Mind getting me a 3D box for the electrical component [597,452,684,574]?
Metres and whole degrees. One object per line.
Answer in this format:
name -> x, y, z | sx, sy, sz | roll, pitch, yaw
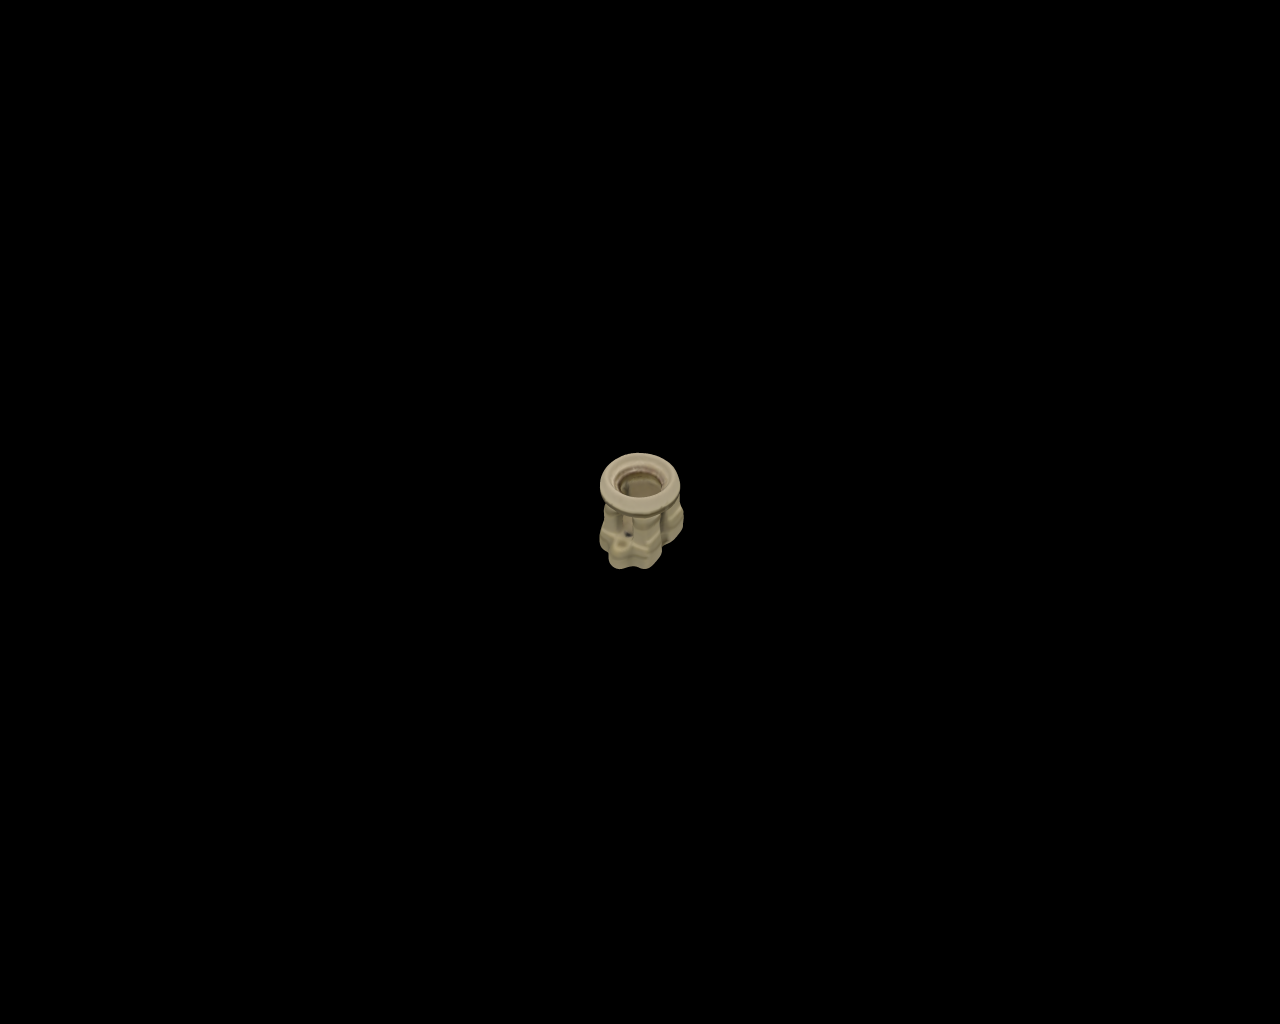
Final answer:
electrical component -> 0.001, -0.003, 0.650 | 0.048, 0.055, 0.066 | 24, 50, 22
